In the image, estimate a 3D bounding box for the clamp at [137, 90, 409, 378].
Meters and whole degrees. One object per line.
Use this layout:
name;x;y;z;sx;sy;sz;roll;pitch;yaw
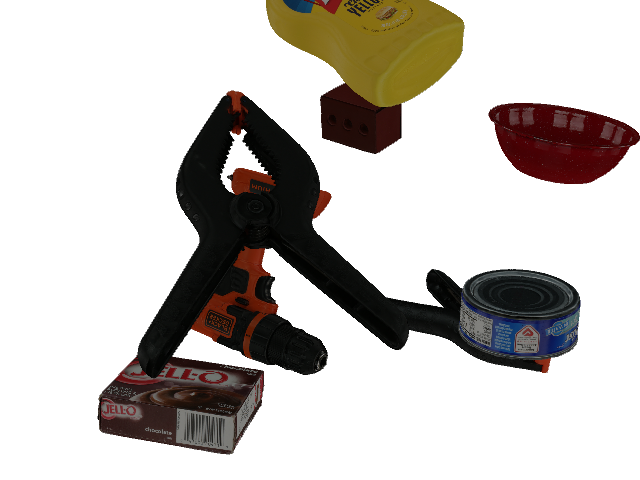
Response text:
clamp;-0.032;-0.008;0.689;0.164;0.210;0.036;1;-33;-8

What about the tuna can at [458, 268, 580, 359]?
tuna can;0.143;0.052;0.770;0.086;0.034;0.086;0;22;0

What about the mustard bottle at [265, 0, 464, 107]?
mustard bottle;0.014;-0.182;0.839;0.096;0.058;0.192;-37;57;-23

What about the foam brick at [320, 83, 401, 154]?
foam brick;0.045;-0.137;1.182;0.078;0.053;0.051;20;38;34

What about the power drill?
power drill;-0.052;0.030;1.096;0.185;0.188;0.057;19;3;29

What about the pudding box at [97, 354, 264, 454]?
pudding box;-0.110;0.129;0.862;0.113;0.039;0.090;9;19;9

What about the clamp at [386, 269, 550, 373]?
clamp;0.140;0.072;0.993;0.172;0.039;0.120;21;32;23

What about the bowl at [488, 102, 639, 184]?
bowl;0.258;-0.102;1.154;0.162;0.055;0.162;6;22;-3
